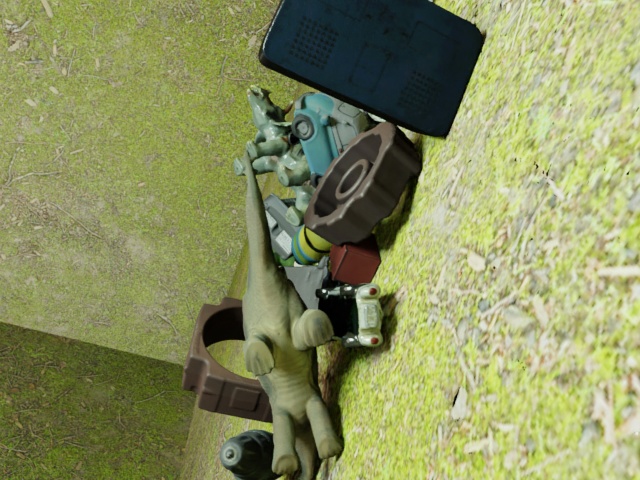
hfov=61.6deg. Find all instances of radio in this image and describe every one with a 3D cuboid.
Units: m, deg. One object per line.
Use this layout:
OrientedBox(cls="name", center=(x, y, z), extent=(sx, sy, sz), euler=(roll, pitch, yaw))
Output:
OrientedBox(cls="radio", center=(0.058, -0.216, 0.604), extent=(0.073, 0.229, 0.131), euler=(-126, 57, -71))

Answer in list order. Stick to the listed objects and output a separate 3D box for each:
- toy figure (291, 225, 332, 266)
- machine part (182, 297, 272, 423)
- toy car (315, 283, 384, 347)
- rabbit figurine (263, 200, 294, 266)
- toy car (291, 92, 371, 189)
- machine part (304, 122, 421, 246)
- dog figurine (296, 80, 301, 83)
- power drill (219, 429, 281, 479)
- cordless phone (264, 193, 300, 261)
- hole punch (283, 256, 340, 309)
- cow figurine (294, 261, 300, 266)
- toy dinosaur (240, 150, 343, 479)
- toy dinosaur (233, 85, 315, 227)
OrientedBox(cls="toy figure", center=(0.000, 0.001, 0.893), extent=(0.089, 0.082, 0.180), euler=(-47, 5, -32))
OrientedBox(cls="machine part", center=(-0.118, 0.197, 0.896), extent=(0.201, 0.201, 0.087), euler=(-93, 20, -58))
OrientedBox(cls="toy car", center=(0.036, 0.093, 0.676), extent=(0.202, 0.056, 0.073), euler=(156, 113, -73))
OrientedBox(cls="rabbit figurine", center=(-0.086, 0.007, 1.321), extent=(0.170, 0.121, 0.159), euler=(93, 175, -47))
OrientedBox(cls="toy car", center=(0.027, -0.154, 0.829), extent=(0.109, 0.103, 0.161), euler=(-48, -56, -59))
OrientedBox(cls="machine part", center=(0.053, -0.071, 0.713), extent=(0.179, 0.056, 0.179), euler=(-44, 23, 24))
OrientedBox(cls="dog figurine", center=(0.028, -0.348, 1.019), extent=(0.172, 0.190, 0.121), euler=(-91, 22, -61))
OrientedBox(cls="power drill", center=(-0.099, 0.362, 0.724), extent=(0.232, 0.086, 0.207), euler=(52, -142, -73))
OrientedBox(cls="cordless phone", center=(-0.042, -0.034, 1.166), extent=(0.088, 0.147, 0.184), euler=(-50, -16, 25))
OrientedBox(cls="hole punch", center=(-0.013, 0.105, 0.871), extent=(0.116, 0.092, 0.142), euler=(-3, 64, 44))
OrientedBox(cls="cow figurine", center=(-0.049, 0.108, 1.030), extent=(0.167, 0.068, 0.098), euler=(116, 160, -49))
OrientedBox(cls="toy dinosaur", center=(-0.054, 0.119, 0.697), extent=(0.199, 0.105, 0.470), euler=(-149, 52, -75))
OrientedBox(cls="toy dinosaur", center=(-0.035, -0.143, 1.085), extent=(0.405, 0.192, 0.131), euler=(47, 143, 23))
